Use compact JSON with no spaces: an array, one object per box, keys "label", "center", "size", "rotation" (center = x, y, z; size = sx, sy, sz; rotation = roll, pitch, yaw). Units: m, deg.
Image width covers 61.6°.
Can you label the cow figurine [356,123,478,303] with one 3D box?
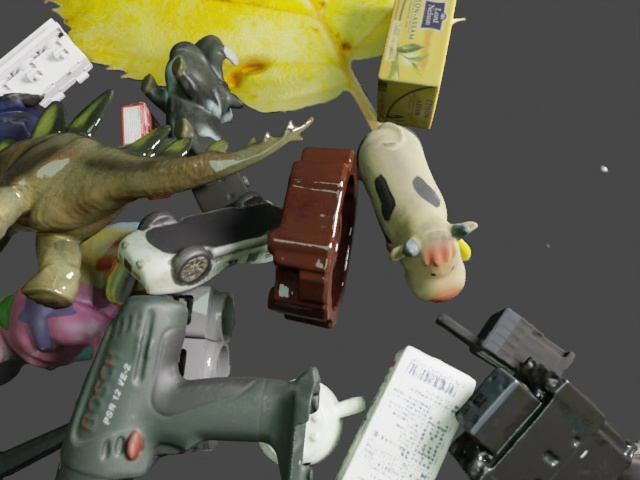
[{"label":"cow figurine","center":[0.094,-0.030,0.544],"size":[0.085,0.127,0.195],"rotation":[-19,71,2]}]

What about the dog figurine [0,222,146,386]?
[{"label":"dog figurine","center":[-0.283,0.063,0.559],"size":[0.219,0.108,0.191],"rotation":[7,75,9]}]

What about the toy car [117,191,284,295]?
[{"label":"toy car","center":[-0.100,0.000,0.541],"size":[0.074,0.056,0.202],"rotation":[39,36,28]}]

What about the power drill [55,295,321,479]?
[{"label":"power drill","center":[-0.106,0.167,0.438],"size":[0.207,0.086,0.232],"rotation":[6,79,13]}]

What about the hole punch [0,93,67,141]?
[{"label":"hole punch","center":[-0.359,-0.102,0.612],"size":[0.142,0.115,0.092],"rotation":[-9,81,2]}]

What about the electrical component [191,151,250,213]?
[{"label":"electrical component","center":[-0.111,-0.054,0.622],"size":[0.063,0.021,0.094],"rotation":[-27,73,-4]}]

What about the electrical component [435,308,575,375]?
[{"label":"electrical component","center":[0.176,0.098,0.528],"size":[0.119,0.074,0.048],"rotation":[36,81,16]}]

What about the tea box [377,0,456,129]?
[{"label":"tea box","center":[0.113,-0.226,0.616],"size":[0.068,0.098,0.169],"rotation":[10,76,9]}]

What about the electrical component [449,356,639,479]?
[{"label":"electrical component","center":[0.179,0.170,0.450],"size":[0.134,0.058,0.115],"rotation":[40,88,-13]}]

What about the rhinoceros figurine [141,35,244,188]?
[{"label":"rhinoceros figurine","center":[-0.135,-0.154,0.606],"size":[0.073,0.112,0.190],"rotation":[-22,60,36]}]

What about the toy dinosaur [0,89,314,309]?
[{"label":"toy dinosaur","center":[-0.234,-0.047,0.484],"size":[0.472,0.104,0.198],"rotation":[3,54,25]}]

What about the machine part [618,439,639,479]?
[{"label":"machine part","center":[0.277,0.213,0.456],"size":[0.084,0.139,0.039],"rotation":[-1,98,2]}]

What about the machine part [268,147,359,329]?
[{"label":"machine part","center":[-0.001,-0.002,0.524],"size":[0.056,0.179,0.179],"rotation":[9,75,10]}]
